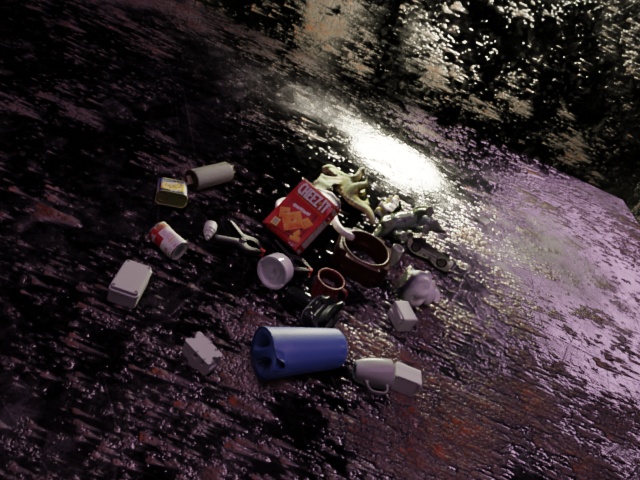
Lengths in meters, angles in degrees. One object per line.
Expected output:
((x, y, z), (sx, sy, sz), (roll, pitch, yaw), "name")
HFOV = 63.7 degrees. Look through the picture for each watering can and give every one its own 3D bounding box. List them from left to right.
((0.006, -0.095, 1.892), (0.349, 0.102, 0.228), (22, 34, 21), "watering can")

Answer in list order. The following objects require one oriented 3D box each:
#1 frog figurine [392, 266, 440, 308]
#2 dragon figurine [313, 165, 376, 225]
((0.353, 0.177, 1.787), (0.159, 0.121, 0.140), (33, 67, -5), "frog figurine")
((0.088, -0.201, 2.138), (0.243, 0.119, 0.420), (1, 38, -6), "dragon figurine")
